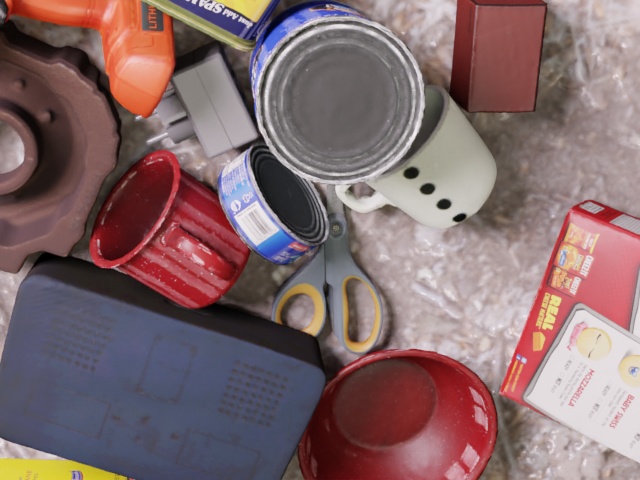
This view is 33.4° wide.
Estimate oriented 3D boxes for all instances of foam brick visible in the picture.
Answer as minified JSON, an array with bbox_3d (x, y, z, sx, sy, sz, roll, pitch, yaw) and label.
[{"bbox_3d":[0.125,-0.133,0.753,0.051,0.053,0.078,-1,113,-8],"label":"foam brick"}]

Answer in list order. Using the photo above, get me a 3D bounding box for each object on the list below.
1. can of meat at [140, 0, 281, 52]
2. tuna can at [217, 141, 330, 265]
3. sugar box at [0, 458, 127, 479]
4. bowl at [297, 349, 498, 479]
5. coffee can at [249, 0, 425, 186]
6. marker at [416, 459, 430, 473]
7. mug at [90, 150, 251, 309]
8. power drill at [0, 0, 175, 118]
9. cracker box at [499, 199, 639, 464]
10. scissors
[{"bbox_3d":[-0.063,-0.180,0.669,0.102,0.057,0.084,23,123,-26],"label":"can of meat"},{"bbox_3d":[-0.033,-0.025,0.758,0.034,0.086,0.086,-33,114,24],"label":"tuna can"},{"bbox_3d":[-0.240,0.210,0.828,0.176,0.093,0.048,6,111,-10],"label":"sugar box"},{"bbox_3d":[0.058,0.147,0.859,0.162,0.055,0.162,-3,114,-7],"label":"bowl"},{"bbox_3d":[0.006,-0.101,0.698,0.102,0.140,0.103,-1,107,-5],"label":"coffee can"},{"bbox_3d":[0.129,0.220,0.920,0.121,0.020,0.020,34,105,-19],"label":"marker"},{"bbox_3d":[-0.096,0.000,0.745,0.081,0.117,0.093,35,84,-35],"label":"mug"},{"bbox_3d":[-0.184,-0.136,0.649,0.187,0.184,0.057,15,135,-25],"label":"power drill"},{"bbox_3d":[0.263,0.084,0.796,0.214,0.072,0.164,25,112,23],"label":"cracker box"},{"bbox_3d":[-0.005,0.001,0.813,0.096,0.016,0.202,-15,110,2],"label":"scissors"}]
